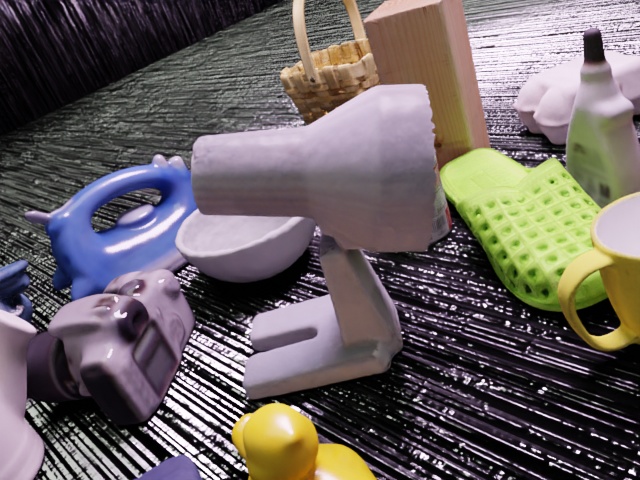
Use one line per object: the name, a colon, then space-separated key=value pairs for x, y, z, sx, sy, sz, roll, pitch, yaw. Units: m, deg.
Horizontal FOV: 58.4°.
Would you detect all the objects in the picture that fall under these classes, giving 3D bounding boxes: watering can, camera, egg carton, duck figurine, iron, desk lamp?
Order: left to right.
watering can: x=-0.311 y=0.126 z=0.454 sx=0.100 sy=0.194 sz=0.173 roll=-3 pitch=33 yaw=29
camera: x=-0.210 y=0.094 z=0.540 sx=0.136 sy=0.101 sz=0.143 roll=-12 pitch=30 yaw=16
iron: x=-0.228 y=-0.033 z=0.727 sx=0.259 sy=0.142 sz=0.118 roll=-38 pitch=33 yaw=-28
duck figurine: x=-0.013 y=0.140 z=0.349 sx=0.104 sy=0.086 sz=0.078 roll=10 pitch=41 yaw=43
desk lamp: x=0.004 y=0.002 z=0.441 sx=0.203 sy=0.214 sz=0.118 roll=-16 pitch=29 yaw=9
egg carton: x=0.319 y=-0.174 z=0.690 sx=0.150 sy=0.069 sz=0.107 roll=-23 pitch=29 yaw=-3

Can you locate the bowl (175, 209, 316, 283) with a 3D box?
bowl: x=-0.071 y=-0.002 z=0.643 sx=0.167 sy=0.075 sz=0.167 roll=-16 pitch=29 yaw=9

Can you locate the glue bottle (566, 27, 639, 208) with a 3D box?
glue bottle: x=0.244 y=-0.098 z=0.498 sx=0.037 sy=0.173 sz=0.078 roll=-23 pitch=29 yaw=-5

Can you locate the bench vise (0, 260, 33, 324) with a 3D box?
bench vise: x=-0.366 y=0.047 z=0.598 sx=0.122 sy=0.220 sz=0.206 roll=-37 pitch=33 yaw=-27

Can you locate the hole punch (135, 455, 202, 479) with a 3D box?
hole punch: x=-0.113 y=0.181 z=0.338 sx=0.109 sy=0.091 sz=0.100 roll=-32 pitch=31 yaw=-20
